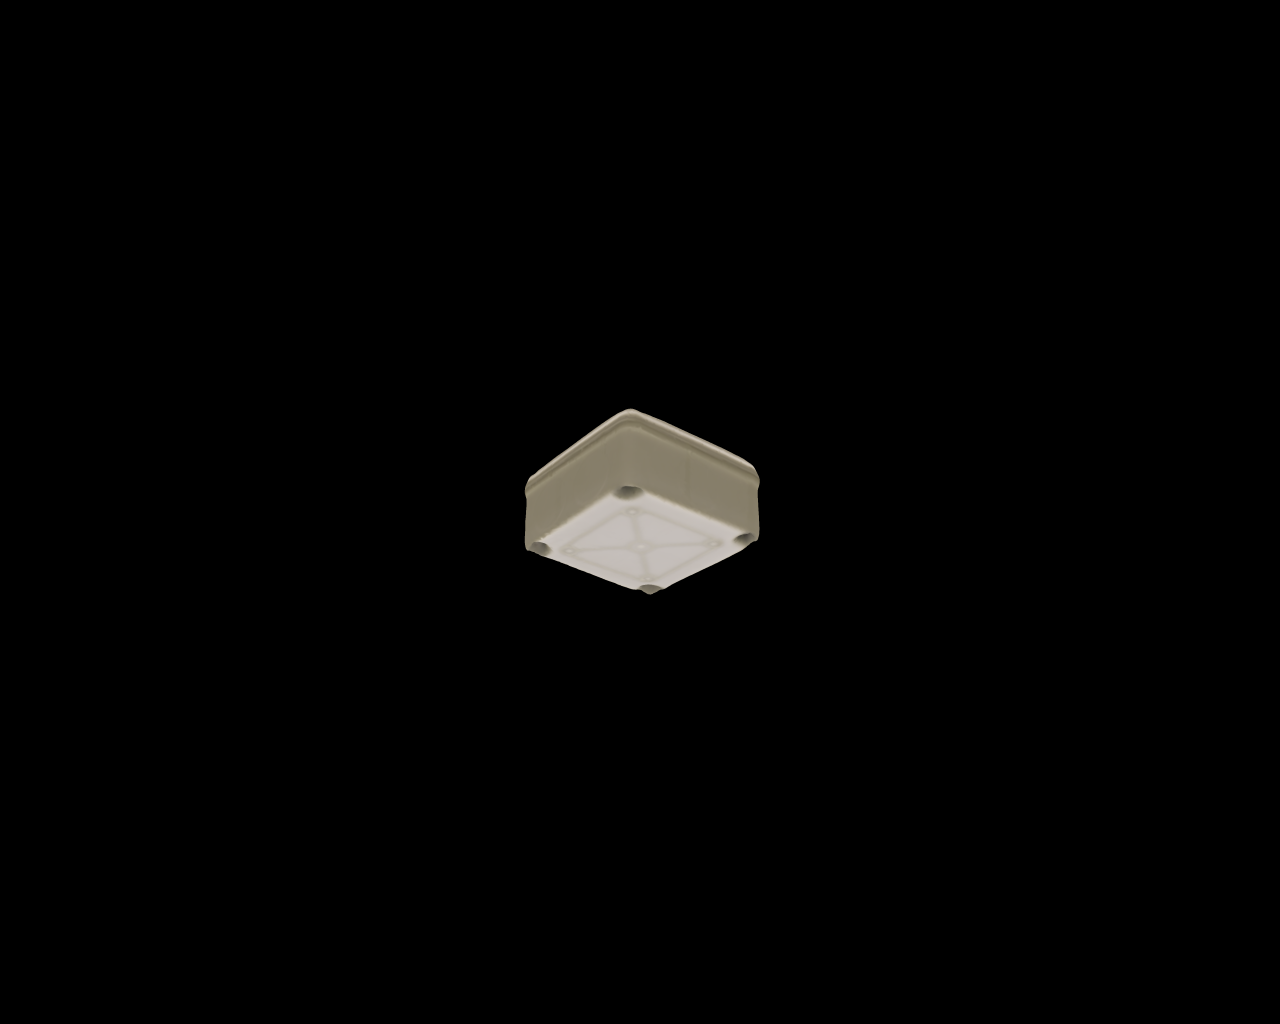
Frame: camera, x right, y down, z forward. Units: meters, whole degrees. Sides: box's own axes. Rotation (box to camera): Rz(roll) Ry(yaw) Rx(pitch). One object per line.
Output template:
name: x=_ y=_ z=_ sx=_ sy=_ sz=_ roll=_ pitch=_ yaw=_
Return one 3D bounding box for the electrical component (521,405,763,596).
electrical component: x=0.001 y=-0.003 z=0.650 sx=0.109 sy=0.056 sz=0.108 roll=22 pitch=-36 yaw=-34
